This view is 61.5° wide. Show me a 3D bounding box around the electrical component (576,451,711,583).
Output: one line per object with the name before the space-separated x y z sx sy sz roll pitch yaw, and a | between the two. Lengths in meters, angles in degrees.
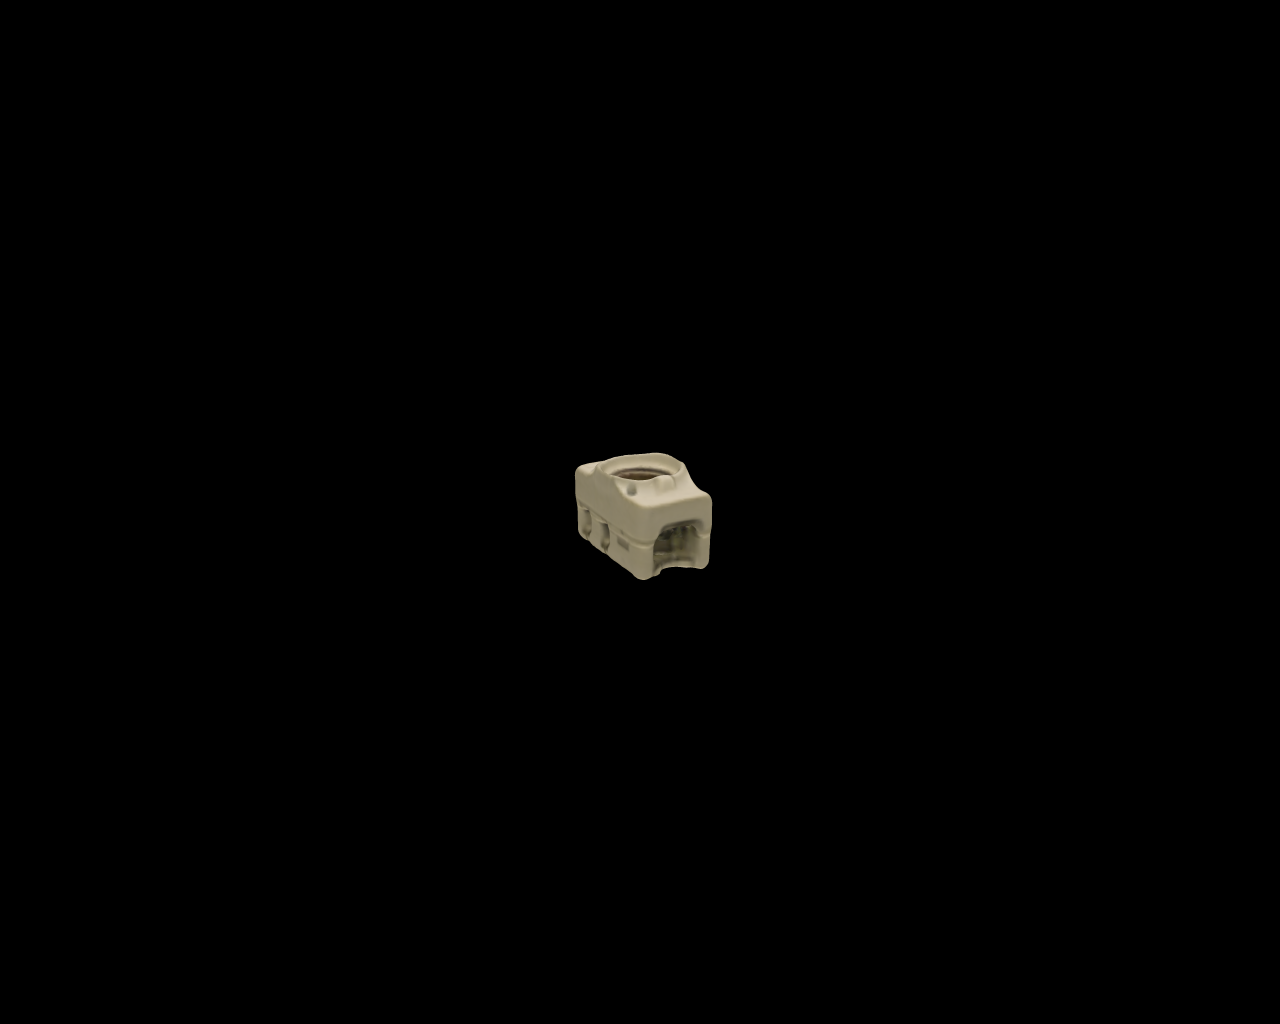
electrical component | 0.001 -0.003 0.650 0.050 0.055 0.089 -10 23 -26
